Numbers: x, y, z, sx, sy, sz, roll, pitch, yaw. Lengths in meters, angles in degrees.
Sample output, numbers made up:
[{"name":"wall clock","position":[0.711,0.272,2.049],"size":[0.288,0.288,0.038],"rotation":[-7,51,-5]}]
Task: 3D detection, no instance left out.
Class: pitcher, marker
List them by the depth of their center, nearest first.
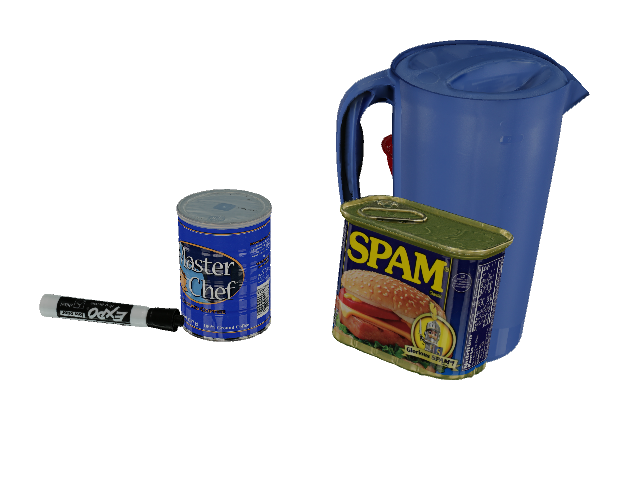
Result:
[{"name":"pitcher","position":[0.106,-0.027,0.841],"size":[0.149,0.243,0.144],"rotation":[22,34,33]},{"name":"marker","position":[-0.169,0.059,0.865],"size":[0.121,0.020,0.020],"rotation":[5,1,13]}]

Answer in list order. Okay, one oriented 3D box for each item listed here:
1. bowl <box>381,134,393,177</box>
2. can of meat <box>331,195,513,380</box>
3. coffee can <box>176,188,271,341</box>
[{"name":"bowl","position":[0.146,-0.076,1.249],"size":[0.162,0.055,0.162],"rotation":[8,24,-4]},{"name":"can of meat","position":[0.057,0.027,0.636],"size":[0.102,0.084,0.057],"rotation":[20,23,35]},{"name":"coffee can","position":[-0.105,0.026,1.177],"size":[0.103,0.140,0.103],"rotation":[1,23,-1]}]
